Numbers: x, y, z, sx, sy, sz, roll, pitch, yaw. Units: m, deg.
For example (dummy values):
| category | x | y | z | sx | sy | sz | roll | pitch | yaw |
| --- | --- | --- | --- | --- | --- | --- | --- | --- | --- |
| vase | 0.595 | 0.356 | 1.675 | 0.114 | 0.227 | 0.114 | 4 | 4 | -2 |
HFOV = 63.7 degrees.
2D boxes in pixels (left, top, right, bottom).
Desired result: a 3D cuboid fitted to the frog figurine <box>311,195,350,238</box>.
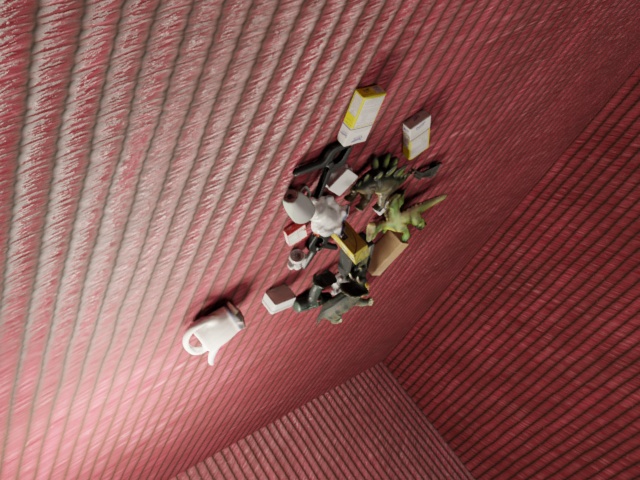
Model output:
| category | x | y | z | sx | sy | sz | roll | pitch | yaw |
| --- | --- | --- | --- | --- | --- | --- | --- | --- | --- |
| frog figurine | 0.005 | -0.086 | 1.707 | 0.159 | 0.136 | 0.124 | 18 | 14 | -22 |

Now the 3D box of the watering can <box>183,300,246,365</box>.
| category | x | y | z | sx | sy | sz | roll | pitch | yaw |
| --- | --- | --- | --- | --- | --- | --- | --- | --- | --- |
| watering can | -0.367 | 0.337 | 1.844 | 0.226 | 0.105 | 0.340 | -35 | -27 | -13 |

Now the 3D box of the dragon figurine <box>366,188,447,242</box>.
| category | x | y | z | sx | sy | sz | roll | pitch | yaw |
| --- | --- | --- | --- | --- | --- | --- | --- | --- | --- |
| dragon figurine | 0.350 | -0.122 | 2.125 | 0.124 | 0.411 | 0.238 | 47 | -5 | 33 |
